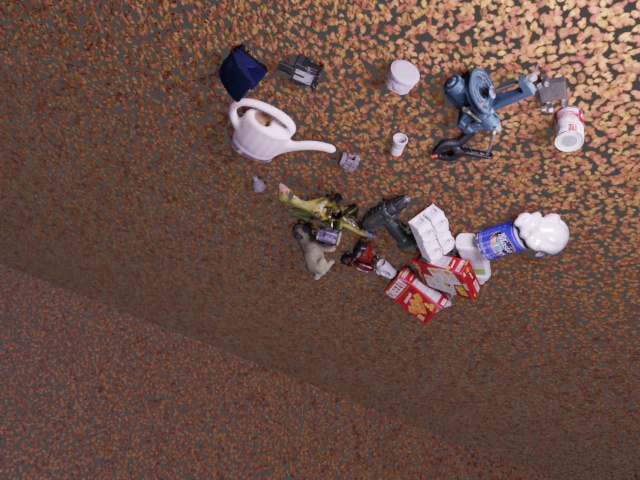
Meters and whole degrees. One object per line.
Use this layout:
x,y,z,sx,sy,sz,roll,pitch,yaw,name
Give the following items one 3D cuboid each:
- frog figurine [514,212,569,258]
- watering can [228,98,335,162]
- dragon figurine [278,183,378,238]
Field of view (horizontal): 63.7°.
0.677,-0.031,1.568,0.157,0.138,0.124,47,-3,-26,frog figurine
-0.142,-0.318,1.624,0.346,0.106,0.220,28,-35,-17,watering can
0.006,-0.094,1.868,0.243,0.123,0.405,8,-19,47,dragon figurine
